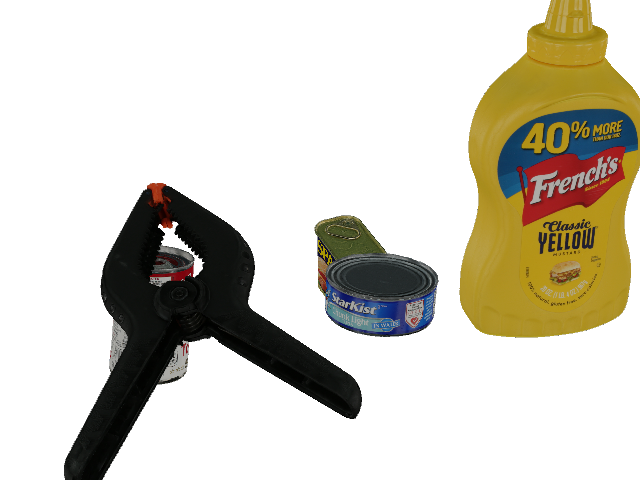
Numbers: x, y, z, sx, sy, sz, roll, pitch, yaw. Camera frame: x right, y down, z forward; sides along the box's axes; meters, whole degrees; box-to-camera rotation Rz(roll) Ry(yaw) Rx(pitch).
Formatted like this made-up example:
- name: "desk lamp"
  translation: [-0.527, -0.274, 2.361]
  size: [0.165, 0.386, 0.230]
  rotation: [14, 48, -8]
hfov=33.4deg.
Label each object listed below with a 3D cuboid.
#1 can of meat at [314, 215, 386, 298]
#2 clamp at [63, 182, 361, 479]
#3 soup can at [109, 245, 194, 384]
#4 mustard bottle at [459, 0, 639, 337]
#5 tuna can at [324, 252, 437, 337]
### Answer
- name: "can of meat"
  translation: [0.033, 0.034, 1.221]
  size: [0.057, 0.084, 0.102]
  rotation: [-15, 38, -18]
- name: "clamp"
  translation: [-0.069, 0.044, 0.633]
  size: [0.164, 0.210, 0.036]
  rotation: [-10, -42, -1]
- name: "soup can"
  translation: [-0.142, 0.062, 0.894]
  size: [0.068, 0.102, 0.068]
  rotation: [5, 16, -2]
- name: "mustard bottle"
  translation: [0.129, -0.041, 0.587]
  size: [0.096, 0.192, 0.058]
  rotation: [-5, 27, -8]
- name: "tuna can"
  translation: [0.046, 0.041, 0.816]
  size: [0.086, 0.034, 0.086]
  rotation: [2, 22, -1]
